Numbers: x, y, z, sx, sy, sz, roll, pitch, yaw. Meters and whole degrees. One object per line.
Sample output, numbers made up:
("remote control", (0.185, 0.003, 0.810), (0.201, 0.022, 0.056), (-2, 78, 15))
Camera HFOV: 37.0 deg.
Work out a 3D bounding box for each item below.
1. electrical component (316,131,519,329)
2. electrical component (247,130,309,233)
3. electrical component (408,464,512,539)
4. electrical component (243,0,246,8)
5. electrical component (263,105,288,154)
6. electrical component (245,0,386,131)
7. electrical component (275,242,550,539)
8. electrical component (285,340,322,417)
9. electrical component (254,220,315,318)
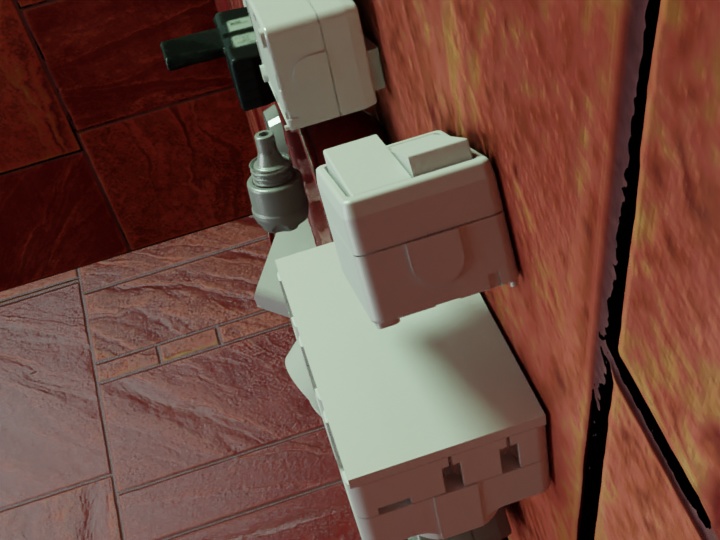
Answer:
("electrical component", (0.019, -0.025, 0.455), (0.096, 0.062, 0.061), (-123, 16, -72))
("electrical component", (-0.052, -0.055, 0.649), (0.035, 0.035, 0.061), (-115, 12, -56))
("electrical component", (0.051, 0.122, 0.620), (0.062, 0.061, 0.096), (156, 97, -85))
("electrical component", (-0.068, -0.216, 0.855), (0.055, 0.048, 0.066), (-91, -15, -81))
("electrical component", (-0.046, -0.114, 0.888), (0.078, 0.057, 0.058), (-115, 9, -56))
("electrical component", (-0.028, -0.132, 0.612), (0.096, 0.061, 0.061), (-115, 9, -55))
("electrical component", (0.022, 0.050, 0.522), (0.150, 0.089, 0.061), (-113, 7, -48))
("electrical component", (-0.001, 0.076, 0.732), (0.108, 0.060, 0.108), (37, -169, -8))
("electrical component", (-0.043, -0.014, 0.907), (0.078, 0.057, 0.113), (104, -175, -80))
